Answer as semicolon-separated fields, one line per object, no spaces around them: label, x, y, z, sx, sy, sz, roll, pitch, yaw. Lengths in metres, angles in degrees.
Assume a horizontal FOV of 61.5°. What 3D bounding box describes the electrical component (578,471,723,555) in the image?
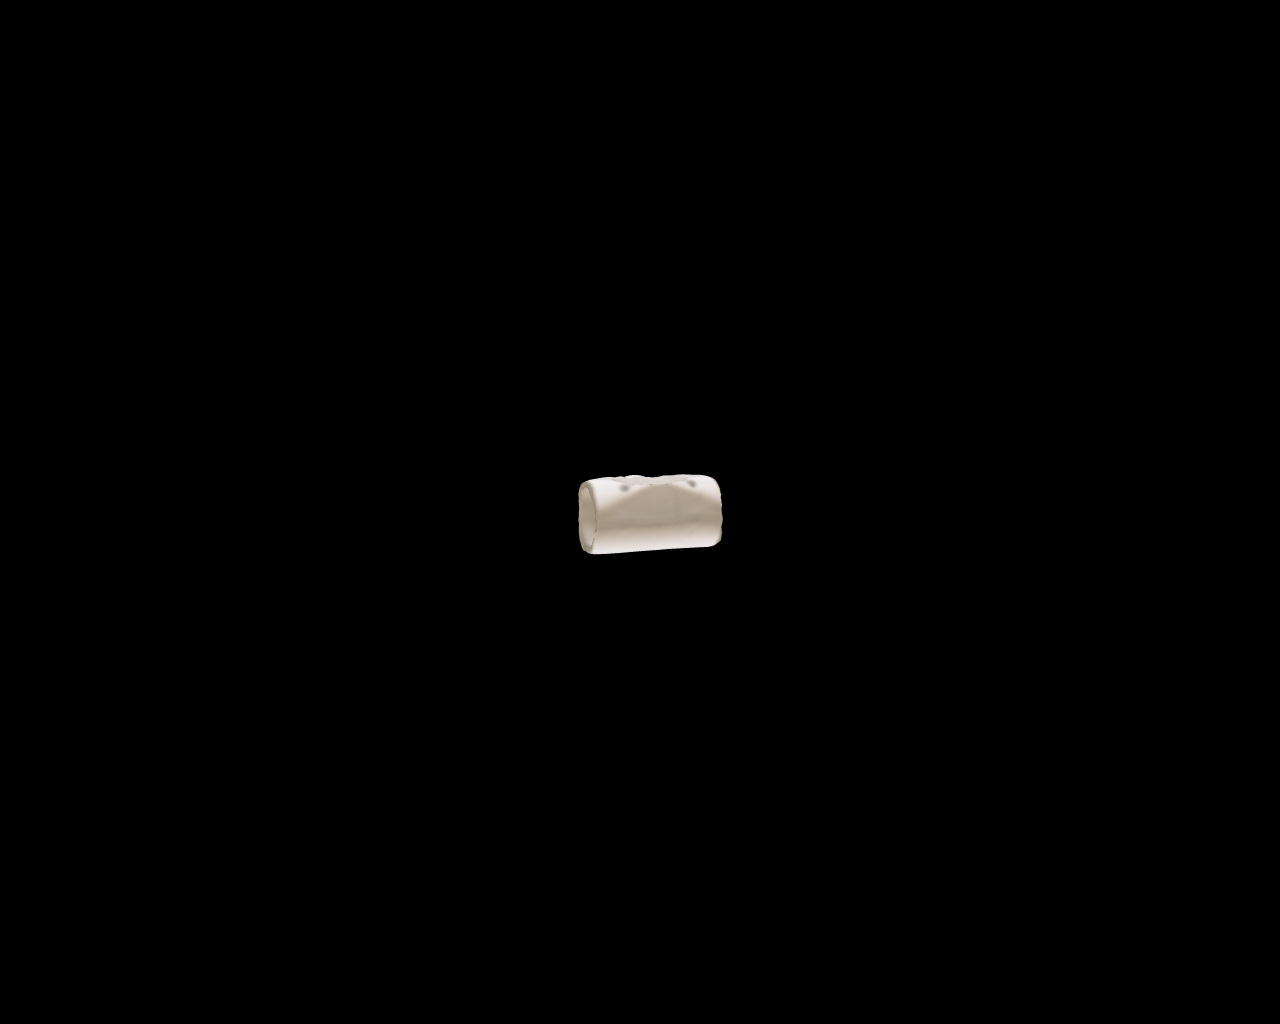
electrical component;0.001;-0.003;0.650;0.077;0.044;0.079;-3;12;-16
